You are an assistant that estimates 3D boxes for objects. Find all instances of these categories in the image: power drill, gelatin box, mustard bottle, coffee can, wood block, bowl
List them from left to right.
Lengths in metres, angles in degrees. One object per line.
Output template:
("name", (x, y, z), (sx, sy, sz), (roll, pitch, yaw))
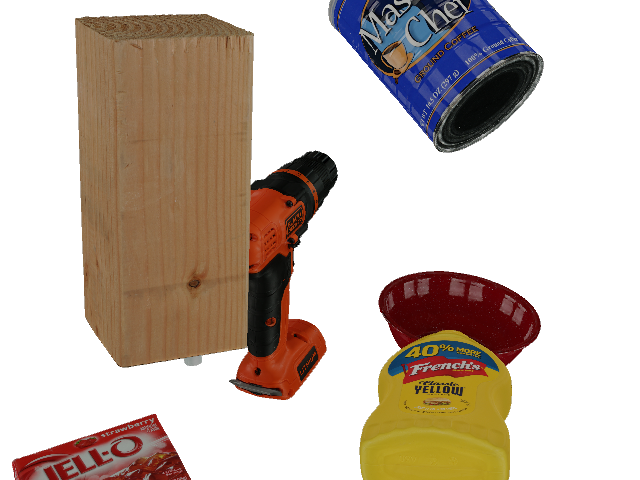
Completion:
("gelatin box", (-0.123, 0.140, 0.604), (0.089, 0.030, 0.073), (-15, 28, -20))
("wood block", (-0.101, -0.035, 0.686), (0.090, 0.206, 0.090), (-7, 22, -25))
("power drill", (-0.032, 0.029, 0.938), (0.057, 0.188, 0.184), (9, 29, 24))
("coffee can", (0.087, -0.153, 0.819), (0.102, 0.140, 0.103), (-32, -21, -14))
("mustard bottle", (0.088, 0.113, 0.760), (0.096, 0.058, 0.191), (-1, 19, 11))
("bowl", (0.136, 0.092, 1.070), (0.162, 0.055, 0.162), (5, 27, -3))

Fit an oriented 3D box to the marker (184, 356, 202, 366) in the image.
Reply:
("marker", (-0.138, 0.073, 1.107), (0.020, 0.121, 0.020), (-3, 22, 1))
